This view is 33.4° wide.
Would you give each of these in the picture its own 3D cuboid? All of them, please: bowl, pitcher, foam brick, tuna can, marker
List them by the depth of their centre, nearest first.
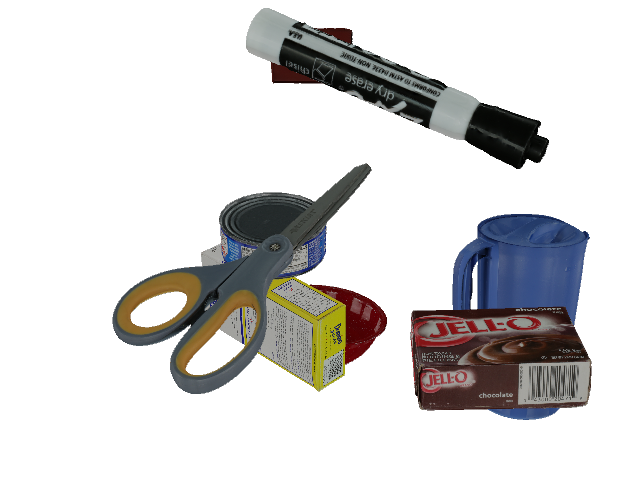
[{"bbox_3d":[0.028,-0.057,0.400,0.121,0.020,0.020,25,7,15],"label":"marker"},{"bbox_3d":[-0.037,-0.004,0.852,0.086,0.034,0.086,0,30,0],"label":"tuna can"},{"bbox_3d":[-0.009,-0.178,1.028,0.078,0.051,0.053,0,13,-4],"label":"foam brick"},{"bbox_3d":[0.000,0.113,1.326,0.162,0.055,0.162,5,23,-2],"label":"bowl"},{"bbox_3d":[0.246,0.096,1.327,0.149,0.243,0.144,7,19,17],"label":"pitcher"}]

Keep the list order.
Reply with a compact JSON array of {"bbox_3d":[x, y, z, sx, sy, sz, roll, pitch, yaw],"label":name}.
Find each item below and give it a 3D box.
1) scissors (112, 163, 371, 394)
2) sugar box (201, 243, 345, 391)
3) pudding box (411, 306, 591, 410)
[{"bbox_3d":[-0.047,0.009,0.624,0.096,0.016,0.201,11,44,18],"label":"scissors"},{"bbox_3d":[-0.050,0.075,1.108,0.048,0.093,0.176,-26,41,-36],"label":"sugar box"},{"bbox_3d":[0.119,0.078,0.726,0.113,0.039,0.090,0,20,2],"label":"pudding box"}]
